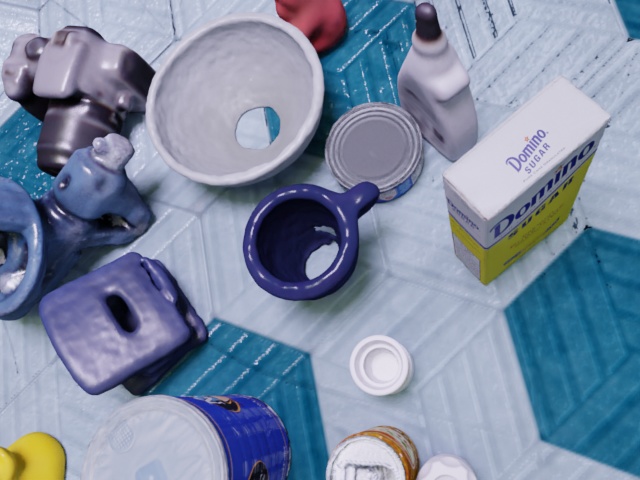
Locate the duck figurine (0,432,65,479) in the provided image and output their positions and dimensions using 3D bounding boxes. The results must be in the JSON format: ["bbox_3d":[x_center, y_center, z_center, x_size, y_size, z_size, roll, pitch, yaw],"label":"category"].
[{"bbox_3d":[-0.281,0.220,0.492,0.077,0.086,0.105,25,83,19],"label":"duck figurine"}]

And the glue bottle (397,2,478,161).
[{"bbox_3d":[0.088,-0.123,0.439,0.037,0.173,0.078,-39,70,2],"label":"glue bottle"}]

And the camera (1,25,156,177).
[{"bbox_3d":[-0.250,-0.132,0.567,0.143,0.101,0.137,8,78,16],"label":"camera"}]

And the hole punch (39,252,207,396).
[{"bbox_3d":[-0.170,0.069,0.500,0.101,0.091,0.108,-41,70,2],"label":"hole punch"}]

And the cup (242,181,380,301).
[{"bbox_3d":[0.004,0.002,0.470,0.118,0.095,0.091,-38,70,3],"label":"cup"}]

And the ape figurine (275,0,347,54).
[{"bbox_3d":[-0.018,-0.218,0.534,0.076,0.092,0.078,13,80,17],"label":"ape figurine"}]

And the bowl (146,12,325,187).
[{"bbox_3d":[-0.069,-0.118,0.531,0.167,0.075,0.167,-3,75,14],"label":"bowl"}]

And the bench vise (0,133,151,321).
[{"bbox_3d":[-0.265,-0.029,0.480,0.121,0.220,0.207,32,85,20],"label":"bench vise"}]
